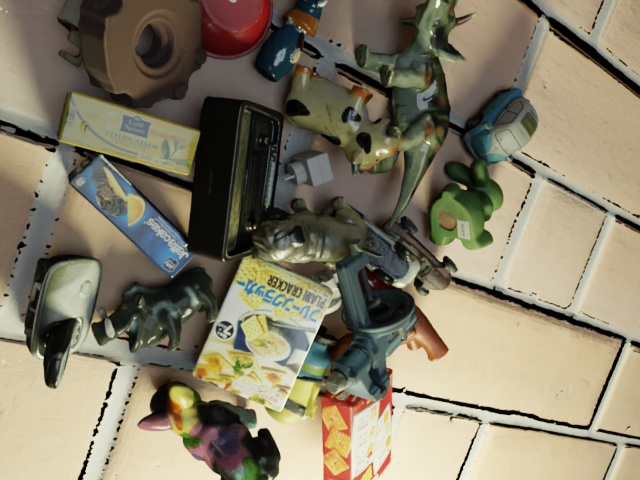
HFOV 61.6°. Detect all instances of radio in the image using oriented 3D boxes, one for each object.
[{"bbox_3d":[-0.123,-0.089,0.805,0.131,0.073,0.229,-10,112,-64],"label":"radio"}]

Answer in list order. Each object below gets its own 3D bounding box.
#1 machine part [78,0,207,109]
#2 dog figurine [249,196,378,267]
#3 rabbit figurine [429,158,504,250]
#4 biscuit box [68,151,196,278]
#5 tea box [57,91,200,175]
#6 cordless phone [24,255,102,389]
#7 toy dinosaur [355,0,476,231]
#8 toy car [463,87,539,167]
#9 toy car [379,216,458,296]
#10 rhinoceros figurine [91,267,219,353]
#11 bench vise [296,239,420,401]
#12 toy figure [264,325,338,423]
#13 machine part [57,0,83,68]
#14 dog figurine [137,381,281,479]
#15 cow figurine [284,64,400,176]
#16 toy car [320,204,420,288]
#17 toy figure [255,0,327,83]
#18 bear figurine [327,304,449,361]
[{"bbox_3d":[-0.225,-0.259,0.700,0.179,0.056,0.179,-43,149,-35],"label":"machine part"},{"bbox_3d":[-0.004,0.001,0.829,0.172,0.190,0.121,-2,99,11],"label":"dog figurine"},{"bbox_3d":[0.290,-0.078,1.049,0.170,0.121,0.159,-30,109,-38],"label":"rabbit figurine"},{"bbox_3d":[-0.268,-0.035,0.782,0.059,0.063,0.202,-45,118,-9],"label":"biscuit box"},{"bbox_3d":[-0.263,-0.146,0.738,0.169,0.098,0.068,12,98,-31],"label":"tea box"},{"bbox_3d":[-0.342,0.101,0.709,0.089,0.184,0.146,13,97,-24],"label":"cordless phone"},{"bbox_3d":[0.172,-0.230,0.936,0.192,0.131,0.404,-13,115,-23],"label":"toy dinosaur"},{"bbox_3d":[0.367,-0.218,1.042,0.161,0.103,0.109,-48,119,-7],"label":"toy car"},{"bbox_3d":[0.182,0.035,1.022,0.089,0.053,0.202,-39,122,18],"label":"toy car"},{"bbox_3d":[-0.248,0.110,0.822,0.190,0.073,0.112,-28,115,-19],"label":"rhinoceros figurine"},{"bbox_3d":[0.065,0.119,0.839,0.224,0.129,0.240,-28,115,-31],"label":"bench vise"},{"bbox_3d":[-0.037,0.239,0.960,0.089,0.082,0.180,20,99,-17],"label":"toy figure"},{"bbox_3d":[-0.266,-0.336,0.701,0.079,0.079,0.243,28,89,-30],"label":"machine part"},{"bbox_3d":[-0.179,0.310,0.855,0.108,0.192,0.219,-47,134,-3],"label":"dog figurine"},{"bbox_3d":[0.034,-0.183,0.850,0.195,0.085,0.127,25,106,7],"label":"cow figurine"},{"bbox_3d":[0.086,0.008,0.951,0.202,0.056,0.073,37,97,-4],"label":"toy car"},{"bbox_3d":[-0.043,-0.319,0.829,0.064,0.058,0.154,34,89,-7],"label":"toy figure"},{"bbox_3d":[0.118,0.204,1.001,0.196,0.120,0.131,-37,104,-16],"label":"bear figurine"}]
